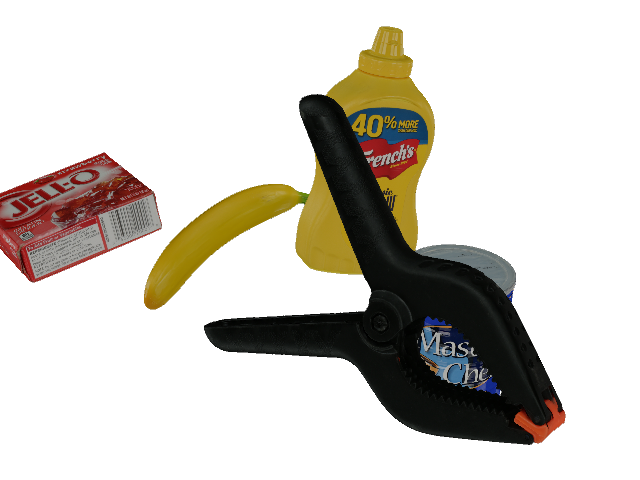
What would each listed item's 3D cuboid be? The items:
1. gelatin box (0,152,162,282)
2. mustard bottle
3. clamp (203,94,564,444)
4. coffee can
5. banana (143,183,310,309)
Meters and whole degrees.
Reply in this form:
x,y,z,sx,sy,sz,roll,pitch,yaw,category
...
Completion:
x,y,z,sx,sy,sz,roll,pitch,yaw,category
-0.153,-0.016,0.647,0.089,0.030,0.073,-25,35,-25,gelatin box
0.040,-0.070,0.832,0.096,0.192,0.058,1,21,-19,mustard bottle
0.039,0.029,0.563,0.210,0.165,0.036,28,24,25,clamp
0.121,0.088,0.986,0.103,0.140,0.103,1,27,-1,coffee can
-0.097,-0.002,1.022,0.198,0.069,0.037,-32,41,2,banana
